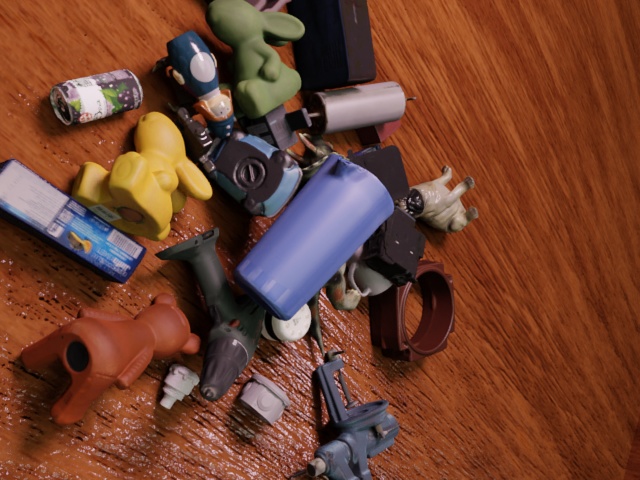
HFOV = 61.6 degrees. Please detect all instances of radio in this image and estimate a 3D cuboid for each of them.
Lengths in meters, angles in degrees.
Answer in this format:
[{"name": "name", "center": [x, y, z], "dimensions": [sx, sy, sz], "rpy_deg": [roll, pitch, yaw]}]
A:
[{"name": "radio", "center": [0.015, -0.381, 0.942], "dimensions": [0.073, 0.131, 0.229], "rpy_deg": [-15, 100, -42]}]

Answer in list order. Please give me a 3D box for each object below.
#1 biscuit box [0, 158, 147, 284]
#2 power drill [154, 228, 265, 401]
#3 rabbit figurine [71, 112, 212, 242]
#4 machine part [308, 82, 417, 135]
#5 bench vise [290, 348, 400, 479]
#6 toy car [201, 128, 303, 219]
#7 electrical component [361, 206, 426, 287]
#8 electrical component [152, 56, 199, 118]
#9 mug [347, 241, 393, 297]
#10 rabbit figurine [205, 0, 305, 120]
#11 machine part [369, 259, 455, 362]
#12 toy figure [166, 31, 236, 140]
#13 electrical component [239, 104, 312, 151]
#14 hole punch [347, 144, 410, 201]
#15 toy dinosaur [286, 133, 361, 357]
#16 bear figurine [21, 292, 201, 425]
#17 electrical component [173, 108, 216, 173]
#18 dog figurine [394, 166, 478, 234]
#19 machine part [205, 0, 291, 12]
[{"name": "biscuit box", "center": [-0.324, -0.018, 0.685], "dimensions": [0.202, 0.063, 0.059], "rpy_deg": [42, 63, -35]}, {"name": "power drill", "center": [-0.153, 0.092, 0.775], "dimensions": [0.207, 0.086, 0.232], "rpy_deg": [61, 16, -6]}, {"name": "rabbit figurine", "center": [-0.227, -0.096, 0.744], "dimensions": [0.162, 0.122, 0.173], "rpy_deg": [35, 49, -40]}, {"name": "machine part", "center": [0.068, -0.244, 0.993], "dimensions": [0.243, 0.079, 0.079], "rpy_deg": [-16, 102, -23]}, {"name": "bench vise", "center": [0.042, 0.325, 0.994], "dimensions": [0.223, 0.129, 0.240], "rpy_deg": [-13, 79, -32]}, {"name": "toy car", "center": [-0.104, -0.101, 0.853], "dimensions": [0.109, 0.162, 0.103], "rpy_deg": [-57, 167, -1]}, {"name": "electrical component", "center": [0.143, 0.005, 1.025], "dimensions": [0.114, 0.058, 0.134], "rpy_deg": [33, 55, -32]}, {"name": "electrical component", "center": [-0.205, -0.236, 0.806], "dimensions": [0.078, 0.045, 0.102], "rpy_deg": [-61, 135, -59]}, {"name": "mug", "center": [0.086, 0.052, 1.053], "dimensions": [0.109, 0.081, 0.107], "rpy_deg": [-45, 110, -33]}, {"name": "rabbit figurine", "center": [-0.098, -0.287, 0.815], "dimensions": [0.159, 0.121, 0.170], "rpy_deg": [-32, 116, -16]}, {"name": "machine part", "center": [0.204, 0.148, 1.153], "dimensions": [0.201, 0.087, 0.201], "rpy_deg": [-7, 97, -42]}, {"name": "toy figure", "center": [-0.164, -0.215, 0.767], "dimensions": [0.064, 0.058, 0.154], "rpy_deg": [-26, 114, 0]}, {"name": "electrical component", "center": [-0.071, -0.181, 0.876], "dimensions": [0.048, 0.119, 0.074], "rpy_deg": [-39, 118, -35]}, {"name": "hole punch", "center": [0.102, -0.126, 1.068], "dimensions": [0.116, 0.092, 0.142], "rpy_deg": [-20, 109, -10]}, {"name": "toy dinosaur", "center": [-0.006, 0.002, 0.946], "dimensions": [0.192, 0.131, 0.404], "rpy_deg": [15, 85, -29]}, {"name": "bear figurine", "center": [-0.266, 0.144, 0.725], "dimensions": [0.120, 0.132, 0.196], "rpy_deg": [54, 16, 11]}, {"name": "electrical component", "center": [-0.181, -0.144, 0.787], "dimensions": [0.021, 0.063, 0.094], "rpy_deg": [-37, 92, -32]}, {"name": "dog figurine", "center": [0.235, -0.059, 1.187], "dimensions": [0.190, 0.121, 0.172], "rpy_deg": [-25, 115, -19]}, {"name": "machine part", "center": [-0.125, -0.430, 0.865], "dimensions": [0.179, 0.056, 0.179], "rpy_deg": [-1, 92, -41]}]
